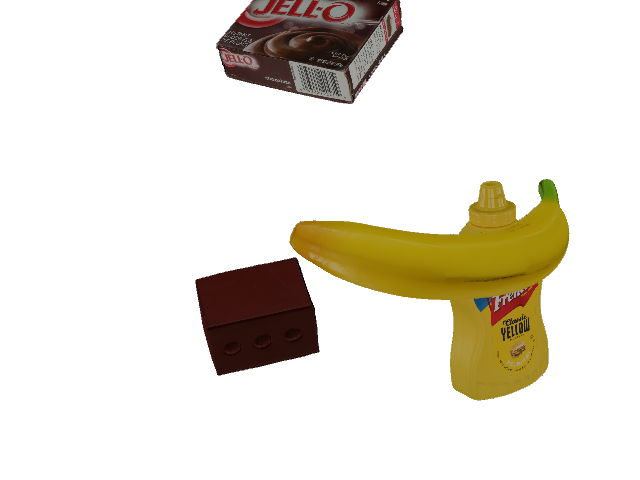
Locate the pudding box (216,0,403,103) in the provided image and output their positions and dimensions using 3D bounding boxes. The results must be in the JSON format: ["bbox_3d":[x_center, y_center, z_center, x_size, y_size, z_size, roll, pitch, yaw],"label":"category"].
[{"bbox_3d":[-0.007,-0.152,0.799,0.114,0.090,0.039,18,-34,24],"label":"pudding box"}]

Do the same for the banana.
[{"bbox_3d":[0.078,0.006,0.615,0.197,0.037,0.070,-9,40,-32],"label":"banana"}]

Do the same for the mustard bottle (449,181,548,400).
[{"bbox_3d":[0.156,0.040,0.950,0.096,0.191,0.058,-17,22,-27],"label":"mustard bottle"}]

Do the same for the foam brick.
[{"bbox_3d":[-0.046,0.054,0.763,0.078,0.051,0.053,-13,-43,-7],"label":"foam brick"}]
